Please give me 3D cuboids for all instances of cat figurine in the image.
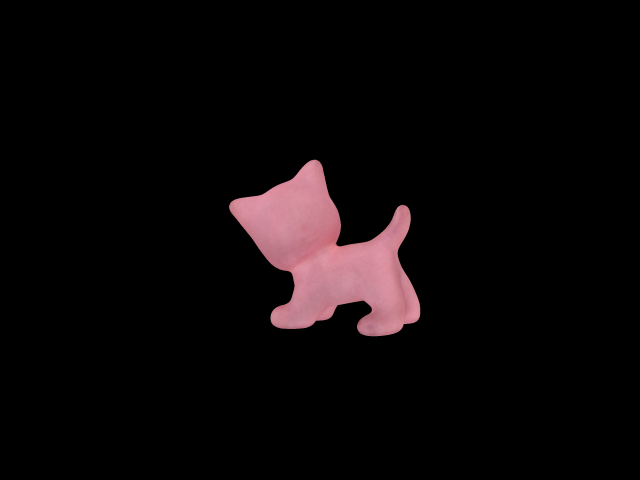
[{"bbox_3d":[0.004,0.001,0.400,0.127,0.118,0.067,1,2,20],"label":"cat figurine"}]
